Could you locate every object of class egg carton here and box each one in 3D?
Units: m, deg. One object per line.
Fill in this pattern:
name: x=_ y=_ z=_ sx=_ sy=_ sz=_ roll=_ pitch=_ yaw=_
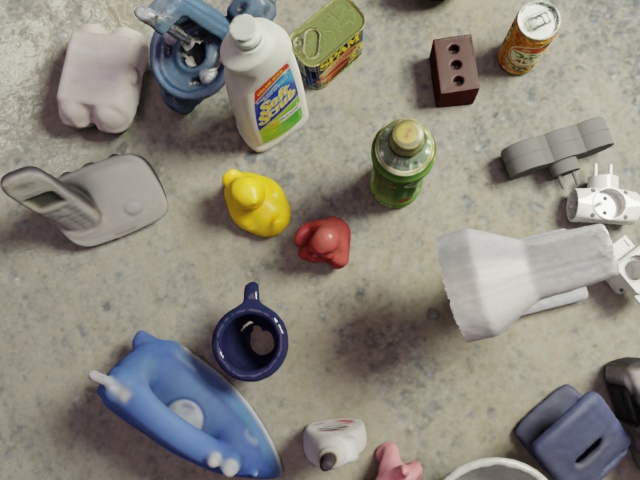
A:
egg carton: x=-0.296 y=-0.222 z=0.789 sx=0.107 sy=0.069 sz=0.150 roll=8 pitch=83 yaw=5

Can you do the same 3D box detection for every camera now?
camera: x=0.432 y=0.200 z=0.672 sx=0.137 sy=0.101 sz=0.143 roll=-16 pitch=82 yaw=1

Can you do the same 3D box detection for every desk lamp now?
desk lamp: x=0.226 y=0.036 z=0.649 sx=0.203 sy=0.213 sz=0.118 roll=-15 pitch=82 yaw=2

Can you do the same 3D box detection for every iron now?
iron: x=-0.157 y=0.220 z=0.685 sx=0.258 sy=0.141 sz=0.119 roll=33 pitch=86 yaw=7

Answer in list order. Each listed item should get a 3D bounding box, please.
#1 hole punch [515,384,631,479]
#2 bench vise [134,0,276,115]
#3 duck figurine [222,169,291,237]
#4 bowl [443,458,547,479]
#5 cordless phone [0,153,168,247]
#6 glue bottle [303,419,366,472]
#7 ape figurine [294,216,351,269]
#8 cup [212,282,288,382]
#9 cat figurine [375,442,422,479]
hole punch: x=0.307 y=0.238 z=0.679 sx=0.109 sy=0.091 sz=0.101 roll=-42 pitch=82 yaw=-2
bench vise: x=-0.144 y=-0.271 z=0.710 sx=0.121 sy=0.220 sz=0.207 roll=30 pitch=85 yaw=7
duck figurine: x=-0.087 y=-0.052 z=0.745 sx=0.077 sy=0.086 sz=0.104 roll=-45 pitch=82 yaw=-3
bowl: x=0.204 y=0.337 z=0.681 sx=0.167 sy=0.075 sz=0.167 roll=0 pitch=82 yaw=4
cordless phone: x=-0.284 y=-0.061 z=0.708 sx=0.147 sy=0.185 sz=0.094 roll=-24 pitch=81 yaw=0
glue bottle: x=0.014 y=0.238 z=0.656 sx=0.078 sy=0.173 sz=0.037 roll=-9 pitch=82 yaw=3
ape figurine: x=0.007 y=0.003 z=0.729 sx=0.076 sy=0.092 sz=0.078 roll=-40 pitch=82 yaw=-2
cup: x=-0.080 y=0.113 z=0.718 sx=0.091 sy=0.095 sz=0.118 roll=-1 pitch=82 yaw=4
cat figurine: x=0.071 y=0.314 z=0.671 sx=0.067 sy=0.118 sz=0.128 roll=32 pitch=86 yaw=7
